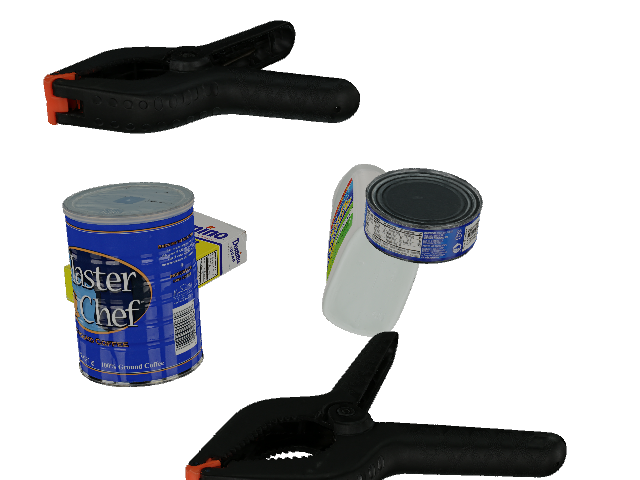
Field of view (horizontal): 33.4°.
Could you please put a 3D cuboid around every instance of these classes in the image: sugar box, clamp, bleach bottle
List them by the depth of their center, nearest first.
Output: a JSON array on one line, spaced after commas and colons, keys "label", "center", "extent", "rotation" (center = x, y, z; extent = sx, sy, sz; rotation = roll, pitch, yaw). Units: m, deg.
[{"label": "clamp", "center": [0.012, 0.109, 0.620], "extent": [0.209, 0.036, 0.165], "rotation": [-9, 24, -27]}, {"label": "clamp", "center": [-0.072, -0.096, 0.620], "extent": [0.171, 0.039, 0.120], "rotation": [-3, 25, -12]}, {"label": "bleach bottle", "center": [0.039, -0.007, 0.997], "extent": [0.068, 0.103, 0.251], "rotation": [19, 17, -8]}, {"label": "sugar box", "center": [-0.166, 0.023, 1.100], "extent": [0.093, 0.048, 0.175], "rotation": [20, 35, 31]}]

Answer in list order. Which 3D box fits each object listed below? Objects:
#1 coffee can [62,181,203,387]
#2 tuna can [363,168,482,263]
[{"label": "coffee can", "center": [-0.149, 0.033, 0.860], "extent": [0.103, 0.140, 0.103], "rotation": [-2, 17, 0]}, {"label": "tuna can", "center": [0.075, -0.019, 0.787], "extent": [0.086, 0.034, 0.086], "rotation": [2, 32, -2]}]
